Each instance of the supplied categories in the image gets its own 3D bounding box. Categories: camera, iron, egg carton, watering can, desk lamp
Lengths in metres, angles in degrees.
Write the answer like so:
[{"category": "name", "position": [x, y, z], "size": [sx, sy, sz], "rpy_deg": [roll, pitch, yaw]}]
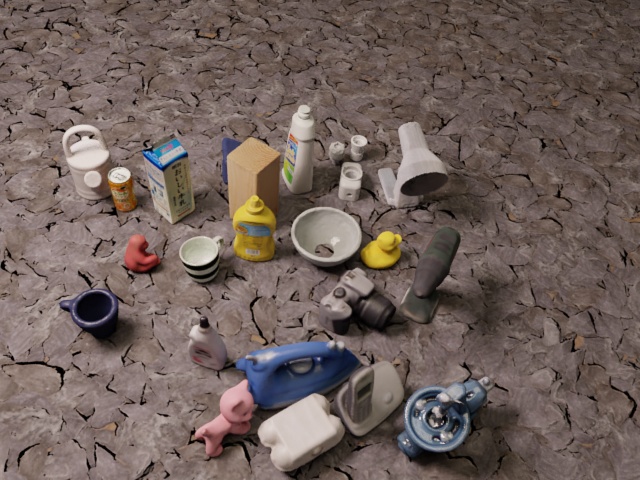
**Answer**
[{"category": "camera", "position": [0.088, 0.141, 1.248], "size": [0.136, 0.101, 0.143], "rpy_deg": [33, 55, 18]}, {"category": "iron", "position": [-0.032, 0.240, 1.129], "size": [0.259, 0.141, 0.118], "rpy_deg": [-10, 53, -14]}, {"category": "egg carton", "position": [-0.034, 0.362, 1.078], "size": [0.150, 0.069, 0.107], "rpy_deg": [-25, 59, -24]}, {"category": "watering can", "position": [-0.550, -0.191, 1.374], "size": [0.101, 0.194, 0.172], "rpy_deg": [-34, 62, -29]}, {"category": "desk lamp", "position": [0.228, -0.176, 1.445], "size": [0.118, 0.213, 0.203], "rpy_deg": [-7, 53, -12]}]

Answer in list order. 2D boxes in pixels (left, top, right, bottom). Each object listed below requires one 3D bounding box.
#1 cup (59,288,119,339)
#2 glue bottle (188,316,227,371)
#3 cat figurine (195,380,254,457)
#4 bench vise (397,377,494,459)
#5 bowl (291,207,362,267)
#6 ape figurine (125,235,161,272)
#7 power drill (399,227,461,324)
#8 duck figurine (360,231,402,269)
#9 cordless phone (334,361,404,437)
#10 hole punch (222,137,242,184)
[{"category": "cup", "position": [-0.465, 0.158, 1.170], "size": [0.117, 0.095, 0.091], "rpy_deg": [8, 51, -1]}, {"category": "glue bottle", "position": [-0.223, 0.196, 1.120], "size": [0.078, 0.173, 0.037], "rpy_deg": [14, 51, 5]}, {"category": "cat figurine", "position": [-0.171, 0.325, 1.060], "size": [0.128, 0.118, 0.067], "rpy_deg": [-35, 63, -29]}, {"category": "bench vise", "position": [0.240, 0.298, 1.066], "size": [0.121, 0.220, 0.208], "rpy_deg": [34, 55, 19]}, {"category": "bowl", "position": [0.013, 0.005, 1.364], "size": [0.167, 0.075, 0.167], "rpy_deg": [4, 51, -4]}, {"category": "ape figurine", "position": [-0.404, 0.024, 1.286], "size": [0.076, 0.092, 0.077], "rpy_deg": [-21, 57, -22]}, {"category": "power drill", "position": [0.236, 0.087, 1.241], "size": [0.075, 0.208, 0.230], "rpy_deg": [24, 53, 12]}, {"category": "duck figurine", "position": [0.149, 0.017, 1.364], "size": [0.105, 0.086, 0.077], "rpy_deg": [-16, 55, -18]}, {"category": "cordless phone", "position": [0.101, 0.278, 1.087], "size": [0.148, 0.185, 0.094], "rpy_deg": [-33, 62, -28]}, {"category": "hole punch", "position": [-0.207, -0.211, 1.498], "size": [0.101, 0.091, 0.108], "rpy_deg": [-4, 52, -10]}]
